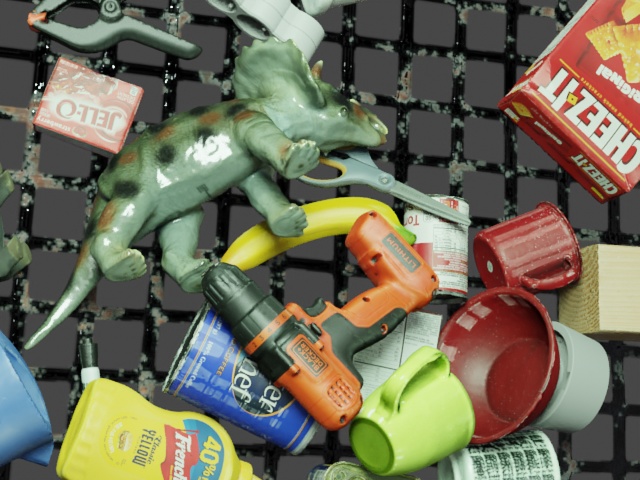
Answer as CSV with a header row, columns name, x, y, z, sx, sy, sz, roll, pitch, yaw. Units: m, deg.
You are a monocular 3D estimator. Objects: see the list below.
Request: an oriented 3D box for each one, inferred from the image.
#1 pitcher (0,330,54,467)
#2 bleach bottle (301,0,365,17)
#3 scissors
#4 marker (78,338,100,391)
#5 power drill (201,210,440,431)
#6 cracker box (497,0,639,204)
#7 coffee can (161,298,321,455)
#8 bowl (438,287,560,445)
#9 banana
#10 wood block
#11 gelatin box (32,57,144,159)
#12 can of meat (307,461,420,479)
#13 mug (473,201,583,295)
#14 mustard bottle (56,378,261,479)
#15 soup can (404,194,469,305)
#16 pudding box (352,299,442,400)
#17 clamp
name,x,y,z,sx,sy,sz,roll,pitch,yaw
pitcher,-0.365,0.161,0.912,0.242,0.145,0.149,-28,56,-14
bleach bottle,0.096,-0.313,1.147,0.250,0.068,0.102,-14,84,-18
scissors,0.064,-0.076,1.083,0.202,0.016,0.096,12,64,11
marker,-0.214,0.153,1.005,0.020,0.020,0.121,-5,81,-15
power drill,0.006,0.054,0.975,0.184,0.057,0.187,48,59,2
cracker box,0.327,-0.174,1.172,0.164,0.072,0.213,42,74,-3
coffee can,-0.063,0.126,1.004,0.140,0.103,0.102,27,74,-8
bowl,0.180,0.130,1.051,0.055,0.162,0.162,28,73,-34
banana,-0.007,-0.009,1.066,0.197,0.070,0.037,-11,124,-7
wood block,0.366,0.060,1.128,0.206,0.090,0.091,3,79,-14
gelatin box,-0.227,-0.129,1.049,0.089,0.030,0.073,20,76,-9
can of meat,0.040,0.245,1.016,0.102,0.084,0.057,14,77,-11
mug,0.215,0.021,1.089,0.081,0.117,0.093,-21,120,-12
mustard bottle,-0.138,0.203,0.986,0.191,0.058,0.096,24,70,-20
soup can,0.118,0.011,1.088,0.068,0.069,0.102,6,78,-13
pudding box,0.069,0.120,1.071,0.090,0.039,0.113,14,75,-11
clamp,-0.206,-0.240,1.071,0.171,0.039,0.120,-2,79,-14
